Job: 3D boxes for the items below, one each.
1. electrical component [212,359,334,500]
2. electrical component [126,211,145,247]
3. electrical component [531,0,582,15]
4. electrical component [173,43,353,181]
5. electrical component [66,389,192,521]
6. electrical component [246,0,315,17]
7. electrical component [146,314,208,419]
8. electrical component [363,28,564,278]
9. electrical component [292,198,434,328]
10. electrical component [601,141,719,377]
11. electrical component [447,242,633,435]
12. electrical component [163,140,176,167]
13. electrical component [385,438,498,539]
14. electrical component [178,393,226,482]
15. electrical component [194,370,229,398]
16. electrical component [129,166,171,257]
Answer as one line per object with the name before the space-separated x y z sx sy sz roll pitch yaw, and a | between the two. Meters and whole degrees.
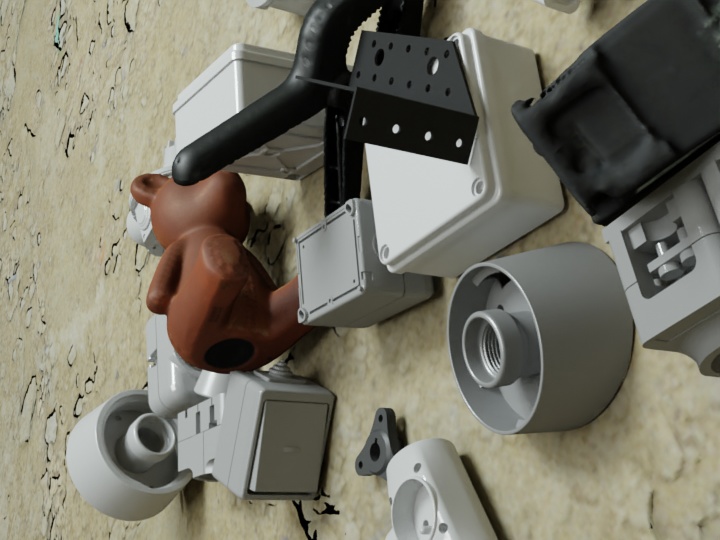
electrical component | -0.059 0.113 0.767 0.061 0.062 0.096 18 98 58
electrical component | -0.194 -0.048 1.034 0.055 0.045 0.045 -15 71 56
electrical component | 0.104 -0.184 0.577 0.057 0.058 0.078 44 120 49
electrical component | -0.066 -0.111 0.784 0.109 0.109 0.056 -24 66 54
electrical component | -0.191 0.155 0.930 0.060 0.108 0.108 -42 49 38
electrical component | -0.058 -0.243 0.854 0.080 0.051 0.080 -18 68 55
electrical component | -0.147 0.074 0.923 0.059 0.054 0.095 -36 54 49
electrical component | 0.057 -0.064 0.626 0.109 0.056 0.108 -35 54 50
electrical component | 0.000 0.000 0.698 0.096 0.061 0.061 -30 61 54
electrical component | 0.178 -0.020 0.391 0.150 0.089 0.061 -43 48 45
electrical component | 0.091 0.037 0.565 0.099 0.064 0.099 24 117 61
electrical component | -0.167 -0.096 1.008 0.040 0.040 0.046 -42 43 46
electrical component | 0.039 0.151 0.617 0.079 0.044 0.077 -58 39 33
electrical component | -0.104 0.134 0.845 0.089 0.050 0.055 -29 59 53
electrical component | -0.106 0.071 0.872 0.044 0.044 0.065 11 88 58
electrical component | -0.160 -0.051 0.949 0.080 0.080 0.051 -52 48 39
